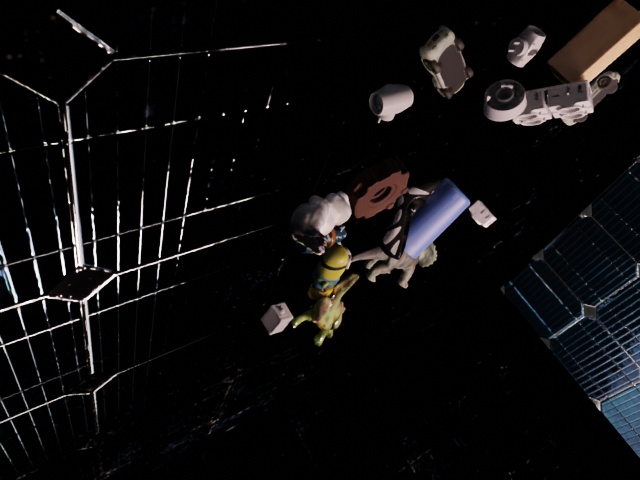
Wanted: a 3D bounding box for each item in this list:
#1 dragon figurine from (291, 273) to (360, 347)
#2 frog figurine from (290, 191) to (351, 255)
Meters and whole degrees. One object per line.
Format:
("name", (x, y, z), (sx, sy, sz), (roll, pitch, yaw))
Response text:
("dragon figurine", (0.055, 0.202, 1.648), (0.123, 0.239, 0.413), (44, 23, 11))
("frog figurine", (0.004, -0.060, 1.193), (0.123, 0.162, 0.134), (16, -26, 20))
